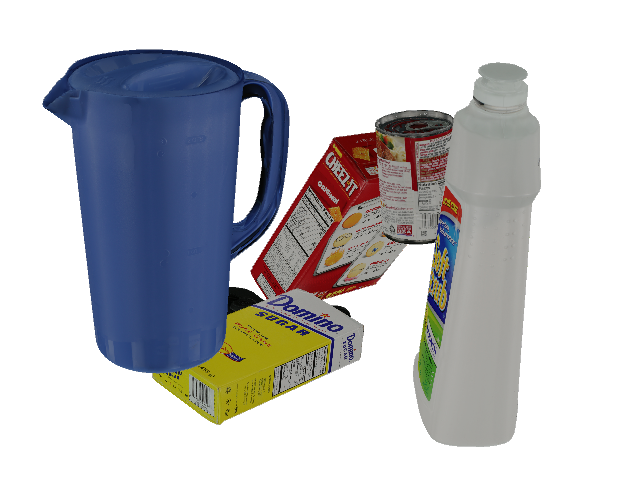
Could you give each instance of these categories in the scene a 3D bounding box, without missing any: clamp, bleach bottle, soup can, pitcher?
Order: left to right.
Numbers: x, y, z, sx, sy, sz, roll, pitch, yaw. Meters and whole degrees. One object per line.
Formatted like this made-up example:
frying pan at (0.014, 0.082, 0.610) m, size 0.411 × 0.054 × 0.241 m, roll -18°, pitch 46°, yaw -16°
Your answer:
pitcher at (-0.118, -0.024, 0.847) m, size 0.149 × 0.243 × 0.144 m, roll 11°, pitch 26°, yaw 19°
clamp at (-0.092, 0.094, 1.256) m, size 0.210 × 0.036 × 0.164 m, roll 13°, pitch 23°, yaw 27°
soup can at (0.085, -0.055, 0.932) m, size 0.068 × 0.102 × 0.068 m, roll -4°, pitch 23°, yaw 2°
bleach bottle at (0.102, 0.007, 0.680) m, size 0.068 × 0.251 × 0.102 m, roll 0°, pitch 31°, yaw -2°

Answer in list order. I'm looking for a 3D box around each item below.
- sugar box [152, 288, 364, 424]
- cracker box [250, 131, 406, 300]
sugar box at (-0.054, 0.099, 0.965) m, size 0.175 × 0.048 × 0.093 m, roll -22°, pitch 38°, yaw -40°
cracker box at (0.038, -0.025, 1.159) m, size 0.163 × 0.072 × 0.214 m, roll -13°, pitch -32°, yaw -43°
